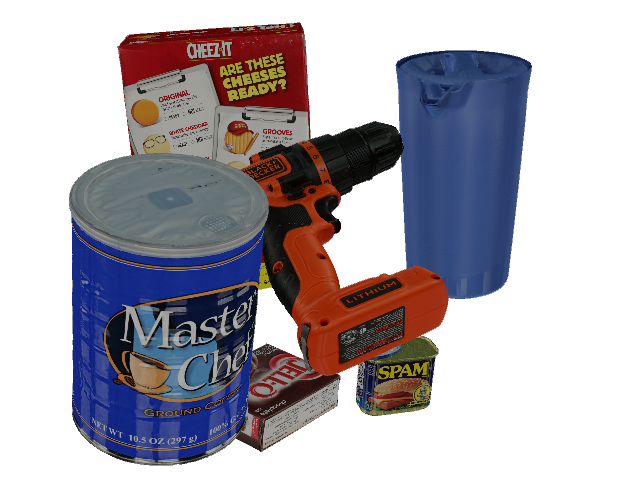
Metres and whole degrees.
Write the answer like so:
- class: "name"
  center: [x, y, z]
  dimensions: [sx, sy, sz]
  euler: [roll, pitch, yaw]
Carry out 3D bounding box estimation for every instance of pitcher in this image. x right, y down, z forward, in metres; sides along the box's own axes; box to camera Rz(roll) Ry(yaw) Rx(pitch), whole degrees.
- class: "pitcher"
  center: [0.149, -0.072, 1.104]
  dimensions: [0.149, 0.243, 0.145]
  euler: [-8, 24, -15]

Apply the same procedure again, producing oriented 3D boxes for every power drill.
- class: "power drill"
  center: [0.013, -0.003, 0.774]
  dimensions: [0.184, 0.057, 0.188]
  euler: [-24, 49, -15]

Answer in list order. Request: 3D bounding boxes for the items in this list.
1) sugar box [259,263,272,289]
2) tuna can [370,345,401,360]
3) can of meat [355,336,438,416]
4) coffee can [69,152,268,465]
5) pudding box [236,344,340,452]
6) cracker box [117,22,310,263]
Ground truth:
- class: "sugar box"
  center: [-0.088, -0.035, 1.331]
  dimensions: [0.048, 0.176, 0.093]
  euler: [-9, 24, -10]
- class: "tuna can"
  center: [0.047, 0.103, 1.177]
  dimensions: [0.086, 0.034, 0.086]
  euler: [0, 15, 0]
- class: "can of meat"
  center: [0.097, 0.176, 1.385]
  dimensions: [0.102, 0.084, 0.057]
  euler: [-4, 24, -17]
- class: "coffee can"
  center: [-0.085, 0.037, 0.587]
  dimensions: [0.102, 0.140, 0.103]
  euler: [5, 30, -3]
- class: "pudding box"
  center: [-0.050, 0.140, 0.971]
  dimensions: [0.090, 0.039, 0.113]
  euler: [18, 28, 34]
- class: "cracker box"
  center: [-0.089, -0.085, 0.983]
  dimensions: [0.164, 0.214, 0.072]
  euler: [-4, 21, -2]
